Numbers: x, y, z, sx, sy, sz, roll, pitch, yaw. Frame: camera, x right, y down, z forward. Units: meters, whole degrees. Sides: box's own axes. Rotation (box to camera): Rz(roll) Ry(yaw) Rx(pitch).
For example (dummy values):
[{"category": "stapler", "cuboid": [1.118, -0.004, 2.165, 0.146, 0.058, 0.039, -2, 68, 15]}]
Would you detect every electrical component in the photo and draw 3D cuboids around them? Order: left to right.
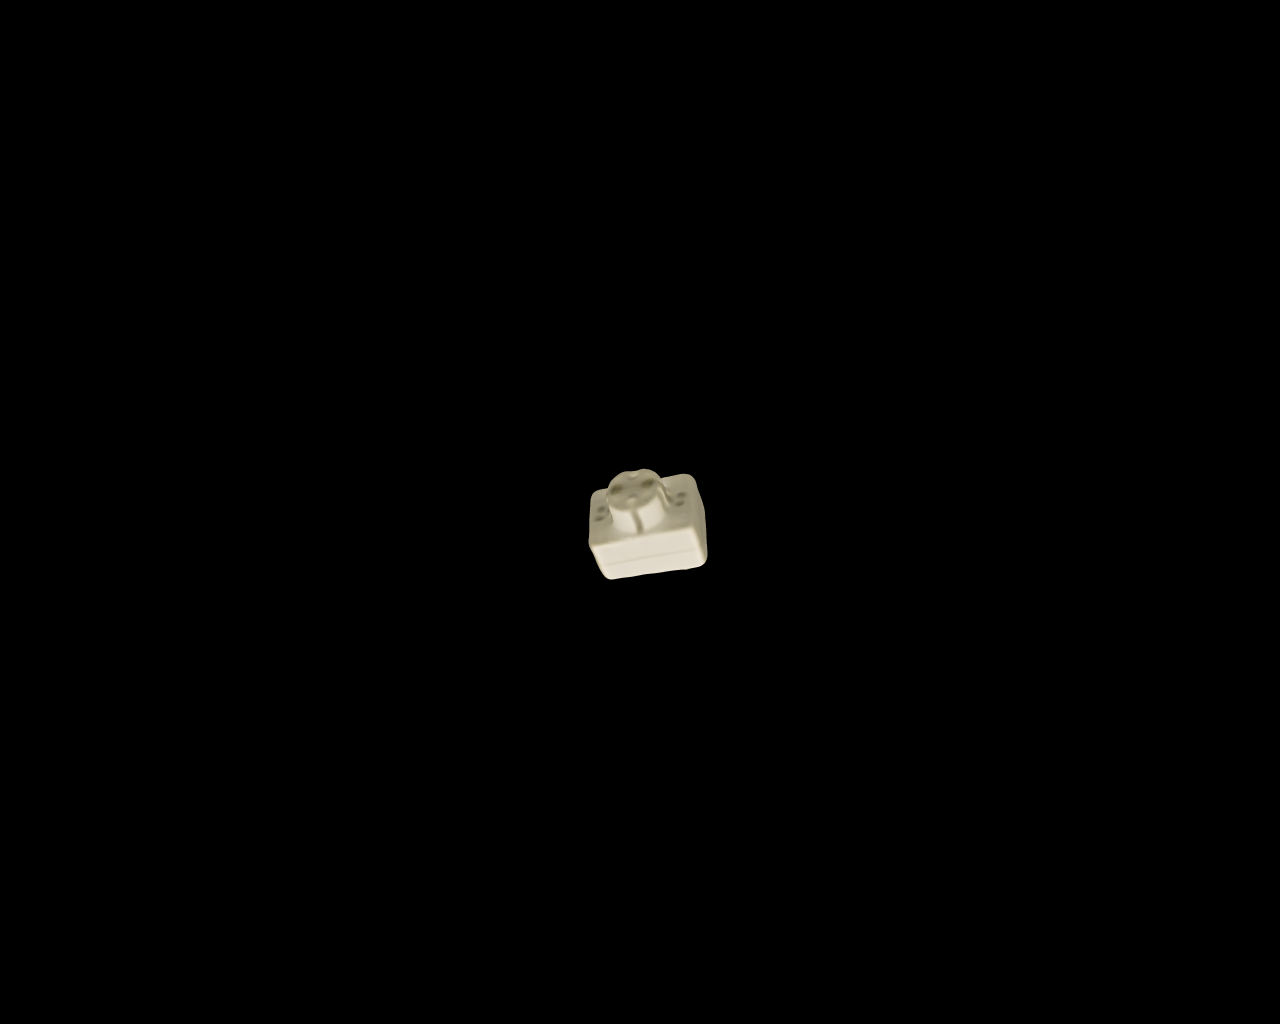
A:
[{"category": "electrical component", "cuboid": [0.001, -0.003, 0.650, 0.066, 0.047, 0.076, -10, -43, 11]}]
